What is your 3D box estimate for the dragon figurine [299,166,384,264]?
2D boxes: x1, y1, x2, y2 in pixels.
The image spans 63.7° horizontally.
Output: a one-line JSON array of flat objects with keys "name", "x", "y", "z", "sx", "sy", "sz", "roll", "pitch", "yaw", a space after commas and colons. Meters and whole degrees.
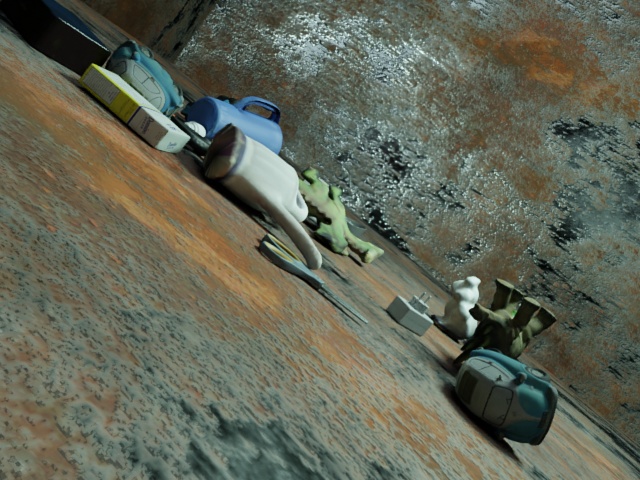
[{"name": "dragon figurine", "x": 0.004, "y": -0.064, "z": 1.267, "sx": 0.406, "sy": 0.121, "sz": 0.248, "roll": 33, "pitch": 17, "yaw": -31}]

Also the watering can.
[{"name": "watering can", "x": -0.102, "y": -0.094, "z": 0.942, "sx": 0.222, "sy": 0.103, "sz": 0.355, "roll": 33, "pitch": 19, "yaw": -31}]

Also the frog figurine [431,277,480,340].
[{"name": "frog figurine", "x": 0.376, "y": 0.175, "z": 1.343, "sx": 0.124, "sy": 0.159, "sz": 0.136, "roll": 43, "pitch": 7, "yaw": 22}]
